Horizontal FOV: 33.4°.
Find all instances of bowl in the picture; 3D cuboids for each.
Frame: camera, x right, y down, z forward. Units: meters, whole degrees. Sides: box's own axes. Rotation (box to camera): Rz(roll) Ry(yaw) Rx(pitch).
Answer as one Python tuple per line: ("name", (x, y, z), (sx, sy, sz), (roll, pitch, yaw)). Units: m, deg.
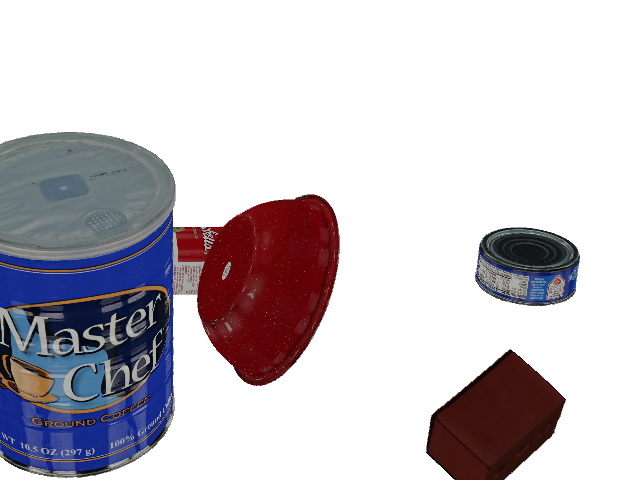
("bowl", (-0.052, 0.031, 0.845), (0.055, 0.162, 0.162), (21, -10, -28))

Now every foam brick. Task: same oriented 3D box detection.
("foam brick", (0.115, 0.123, 0.707), (0.078, 0.053, 0.051), (-35, 59, -25))

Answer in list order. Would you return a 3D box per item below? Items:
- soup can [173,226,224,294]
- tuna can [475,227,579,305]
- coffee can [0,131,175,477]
("soup can", (-0.142, 0.020, 1.031), (0.102, 0.068, 0.069), (0, 0, -16))
("tuna can", (0.176, 0.021, 0.907), (0.086, 0.034, 0.086), (2, 26, -1))
("coffee can", (-0.124, 0.032, 0.531), (0.103, 0.140, 0.103), (3, 34, -3))
